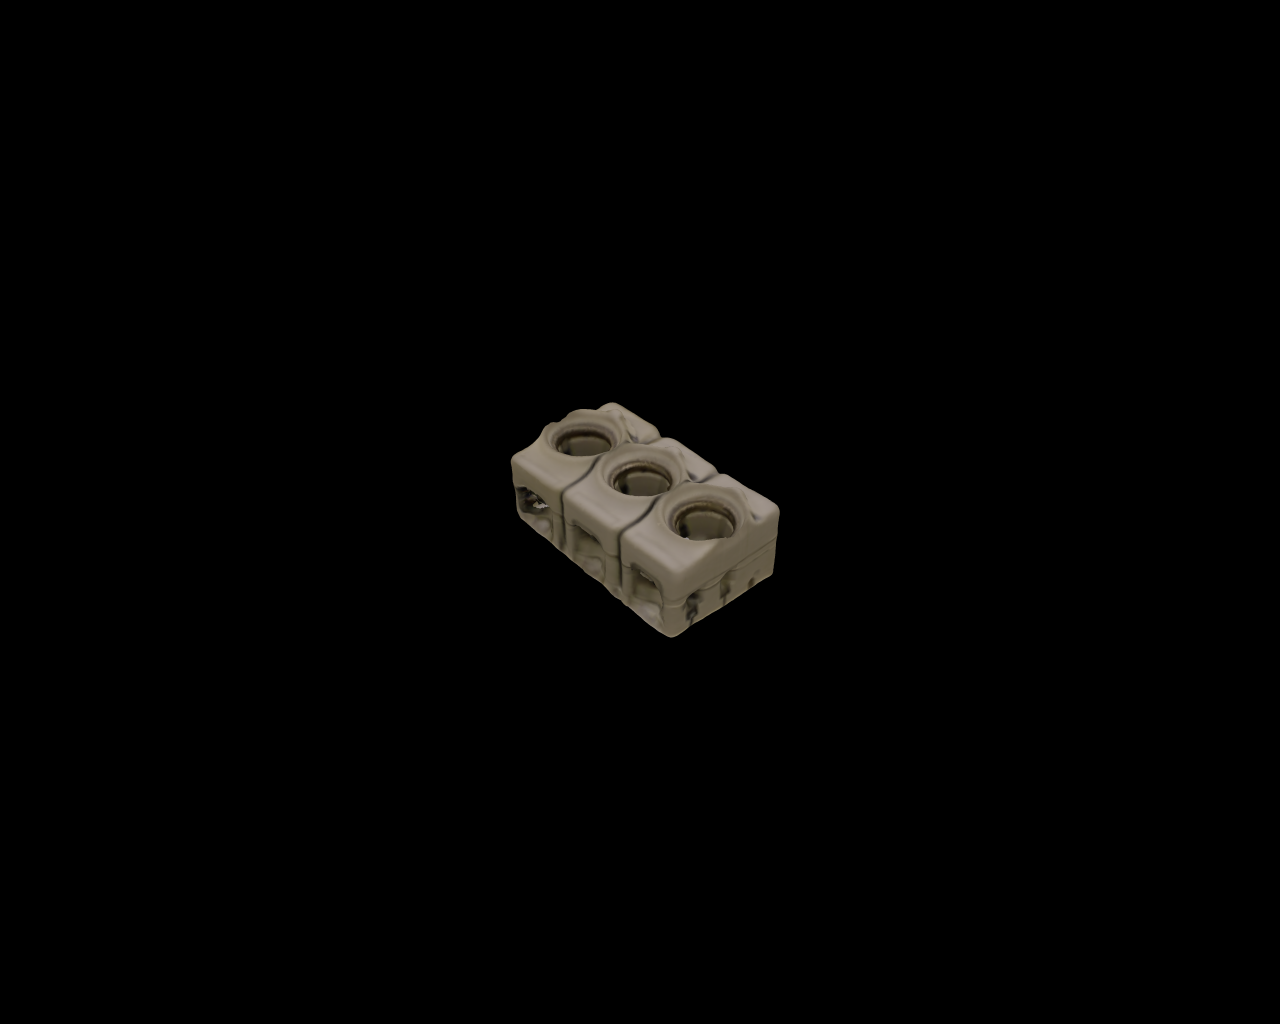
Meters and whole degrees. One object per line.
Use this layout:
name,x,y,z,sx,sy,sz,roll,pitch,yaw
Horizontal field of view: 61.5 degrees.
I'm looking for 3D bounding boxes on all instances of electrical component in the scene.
electrical component,0.001,-0.003,0.650,0.090,0.061,0.150,-31,49,-31
